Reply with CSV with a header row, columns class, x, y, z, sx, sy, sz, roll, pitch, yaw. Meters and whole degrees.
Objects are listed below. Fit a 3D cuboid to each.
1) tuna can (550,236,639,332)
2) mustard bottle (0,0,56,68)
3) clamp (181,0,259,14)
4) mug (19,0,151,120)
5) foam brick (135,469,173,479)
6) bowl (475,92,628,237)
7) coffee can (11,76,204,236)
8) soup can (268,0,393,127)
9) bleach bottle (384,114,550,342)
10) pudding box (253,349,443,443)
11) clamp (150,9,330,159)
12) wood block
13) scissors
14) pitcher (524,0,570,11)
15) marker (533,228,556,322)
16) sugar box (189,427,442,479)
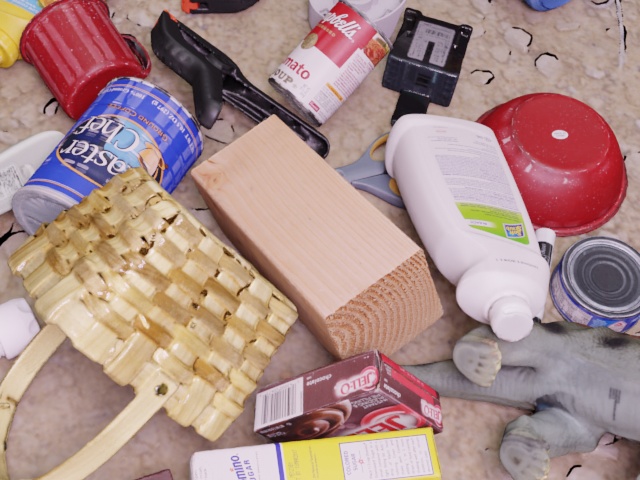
class,x,y,z,sx,sy,sz,roll,pitch,yaw
tuna can,0.248,0.039,0.935,0.086,0.034,0.086,3,58,-5
mustard bottle,-0.268,-0.229,1.028,0.096,0.058,0.191,25,58,14
clamp,-0.063,-0.276,1.095,0.120,0.039,0.171,36,65,23
mug,-0.207,-0.165,0.985,0.117,0.093,0.081,-14,62,-47
foam brick,-0.136,0.208,0.771,0.078,0.051,0.053,-16,62,-17
bowl,0.217,-0.084,0.998,0.162,0.055,0.162,3,58,-5
coffee can,-0.177,-0.054,0.903,0.103,0.103,0.140,26,58,9
soup can,0.009,-0.164,0.994,0.068,0.068,0.102,43,91,19
bleach bottle,0.119,-0.011,0.863,0.102,0.068,0.251,6,35,-10
pudding box,0.021,0.127,0.790,0.114,0.090,0.039,-21,50,30
clamp,-0.100,-0.148,0.971,0.210,0.036,0.164,44,19,26
wood block,-0.006,0.002,0.853,0.090,0.090,0.206,-36,49,-10
scissors,0.031,-0.044,0.973,0.201,0.016,0.096,-27,65,-21
pitcher,0.185,-0.357,1.126,0.149,0.144,0.243,-40,69,9
marker,0.190,0.043,0.935,0.020,0.020,0.121,15,58,2
sugar box,-0.007,0.180,0.781,0.176,0.093,0.048,-2,58,-9
